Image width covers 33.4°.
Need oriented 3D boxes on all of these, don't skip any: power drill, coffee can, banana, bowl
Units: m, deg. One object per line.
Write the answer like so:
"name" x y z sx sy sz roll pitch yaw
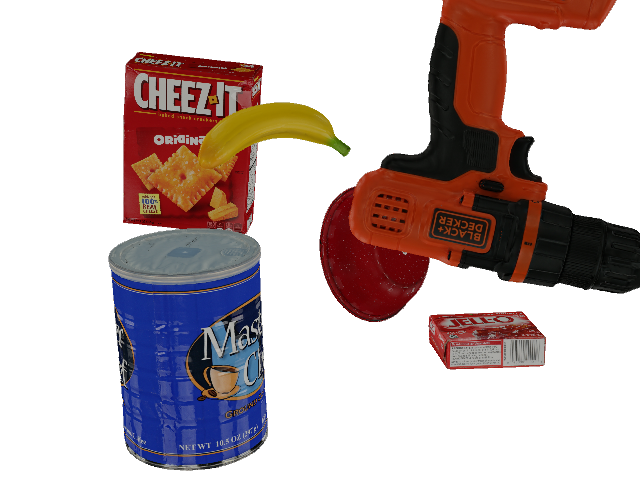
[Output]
"power drill" 0.122 -0.069 0.632 0.184 0.188 0.057 12 5 3
"coffee can" -0.090 0.073 0.743 0.103 0.140 0.103 -1 17 0
"banana" -0.054 -0.113 1.110 0.197 0.037 0.070 -11 51 -39
"bowl" 0.076 0.012 1.230 0.161 0.162 0.055 0 -7 -43

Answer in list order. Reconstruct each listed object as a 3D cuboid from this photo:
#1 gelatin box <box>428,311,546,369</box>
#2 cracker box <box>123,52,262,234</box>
"gelatin box" 0.145 0.086 0.938 0.089 0.030 0.073 -1 13 -5
"cracker box" -0.164 -0.120 1.358 0.164 0.214 0.072 7 23 4
